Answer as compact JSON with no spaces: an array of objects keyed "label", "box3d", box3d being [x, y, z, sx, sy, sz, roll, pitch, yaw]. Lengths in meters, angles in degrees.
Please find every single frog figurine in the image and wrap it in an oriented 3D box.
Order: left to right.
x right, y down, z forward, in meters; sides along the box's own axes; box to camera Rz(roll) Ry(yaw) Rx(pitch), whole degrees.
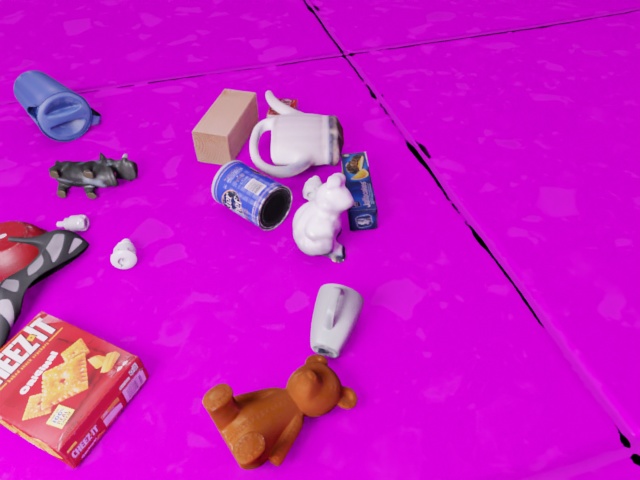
[{"label":"frog figurine","box3d":[0.003,-0.050,0.994,0.123,0.155,0.141,7,45,11]}]

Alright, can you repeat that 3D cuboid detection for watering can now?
[{"label":"watering can","box3d":[-0.054,-0.272,1.259,0.224,0.101,0.356,0,47,0]}]
